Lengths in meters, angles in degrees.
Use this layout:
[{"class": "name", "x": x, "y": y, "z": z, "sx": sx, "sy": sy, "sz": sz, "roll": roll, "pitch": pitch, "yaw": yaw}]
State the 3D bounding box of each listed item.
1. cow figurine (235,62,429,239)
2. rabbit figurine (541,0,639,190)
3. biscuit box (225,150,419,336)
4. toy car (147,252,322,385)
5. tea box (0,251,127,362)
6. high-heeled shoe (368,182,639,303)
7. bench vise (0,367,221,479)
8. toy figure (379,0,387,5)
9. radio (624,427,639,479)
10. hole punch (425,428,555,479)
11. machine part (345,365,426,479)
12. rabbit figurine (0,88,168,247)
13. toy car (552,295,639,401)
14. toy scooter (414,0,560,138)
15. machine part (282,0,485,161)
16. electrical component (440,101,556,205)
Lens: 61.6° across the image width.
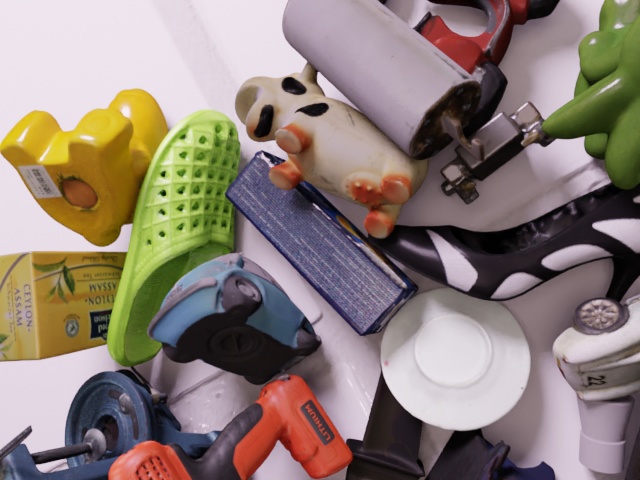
[{"class": "cow figurine", "x": 0.008, "y": -0.097, "z": 0.493, "sx": 0.195, "sy": 0.127, "sz": 0.085, "roll": 27, "pitch": 137, "yaw": 11}, {"class": "rabbit figurine", "x": 0.239, "y": -0.127, "z": 0.396, "sx": 0.121, "sy": 0.170, "sz": 0.159, "roll": 41, "pitch": 100, "yaw": 15}, {"class": "biscuit box", "x": -0.001, "y": -0.002, "z": 0.517, "sx": 0.203, "sy": 0.059, "sz": 0.063, "roll": 45, "pitch": 102, "yaw": 19}, {"class": "toy car", "x": -0.077, "y": 0.066, "z": 0.521, "sx": 0.109, "sy": 0.161, "sz": 0.103, "roll": -40, "pitch": 40, "yaw": 26}, {"class": "tea box", "x": -0.247, "y": 0.061, "z": 0.545, "sx": 0.068, "sy": 0.169, "sz": 0.098, "roll": -7, "pitch": 88, "yaw": 17}, {"class": "high-heeled shoe", "x": 0.175, "y": -0.021, "z": 0.456, "sx": 0.249, "sy": 0.086, "sz": 0.145, "roll": 16, "pitch": 102, "yaw": 6}, {"class": "bench vise", "x": -0.189, "y": 0.210, "z": 0.498, "sx": 0.129, "sy": 0.240, "sz": 0.224, "roll": -48, "pitch": 60, "yaw": 14}, {"class": "toy figure", "x": 0.044, "y": -0.233, "z": 0.519, "sx": 0.058, "sy": 0.064, "sz": 0.154, "roll": 6, "pitch": 96, "yaw": -19}, {"class": "radio", "x": 0.290, "y": 0.159, "z": 0.364, "sx": 0.131, "sy": 0.073, "sz": 0.229, "roll": 14, "pitch": 123, "yaw": 30}, {"class": "hole punch", "x": 0.142, "y": 0.230, "z": 0.452, "sx": 0.092, "sy": 0.116, "sz": 0.142, "roll": 33, "pitch": 99, "yaw": 7}, {"class": "machine part", "x": 0.068, "y": 0.179, "z": 0.513, "sx": 0.084, "sy": 0.039, "sz": 0.138, "roll": 15, "pitch": 95, "yaw": 22}, {"class": "rabbit figurine", "x": -0.201, "y": -0.086, "z": 0.554, "sx": 0.122, "sy": 0.173, "sz": 0.162, "roll": -10, "pitch": 130, "yaw": 19}, {"class": "toy car", "x": 0.286, "y": 0.064, "z": 0.419, "sx": 0.202, "sy": 0.056, "sz": 0.073, "roll": -25, "pitch": 122, "yaw": 13}, {"class": "toy scooter", "x": 0.121, "y": -0.188, "z": 0.486, "sx": 0.135, "sy": 0.075, "sz": 0.183, "roll": 30, "pitch": 94, "yaw": 15}, {"class": "machine part", "x": 0.047, "y": -0.146, "z": 0.443, "sx": 0.079, "sy": 0.079, "sz": 0.243, "roll": -47, "pitch": 67, "yaw": 11}, {"class": "electrical component", "x": 0.151, "y": -0.072, "z": 0.469, "sx": 0.102, "sy": 0.078, "sz": 0.045, "roll": -37, "pitch": 71, "yaw": 12}]
